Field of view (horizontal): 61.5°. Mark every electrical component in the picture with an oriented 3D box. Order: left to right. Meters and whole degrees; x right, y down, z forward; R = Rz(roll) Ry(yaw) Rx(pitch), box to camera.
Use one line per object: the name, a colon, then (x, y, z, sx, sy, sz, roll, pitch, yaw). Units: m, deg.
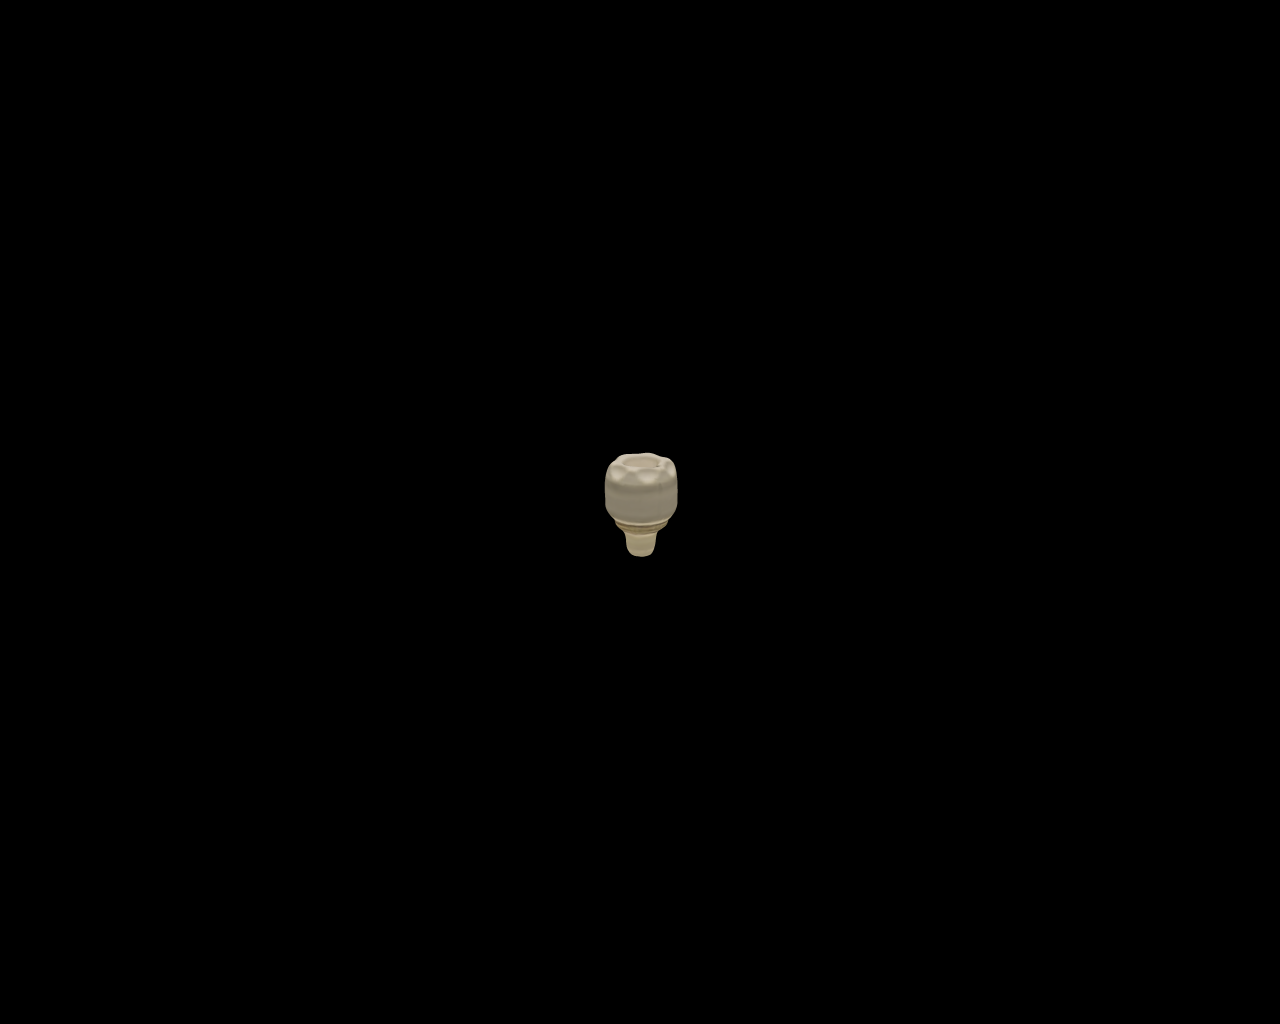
electrical component: (0.001, -0.003, 0.650, 0.043, 0.062, 0.043, 0, 20, 0)
